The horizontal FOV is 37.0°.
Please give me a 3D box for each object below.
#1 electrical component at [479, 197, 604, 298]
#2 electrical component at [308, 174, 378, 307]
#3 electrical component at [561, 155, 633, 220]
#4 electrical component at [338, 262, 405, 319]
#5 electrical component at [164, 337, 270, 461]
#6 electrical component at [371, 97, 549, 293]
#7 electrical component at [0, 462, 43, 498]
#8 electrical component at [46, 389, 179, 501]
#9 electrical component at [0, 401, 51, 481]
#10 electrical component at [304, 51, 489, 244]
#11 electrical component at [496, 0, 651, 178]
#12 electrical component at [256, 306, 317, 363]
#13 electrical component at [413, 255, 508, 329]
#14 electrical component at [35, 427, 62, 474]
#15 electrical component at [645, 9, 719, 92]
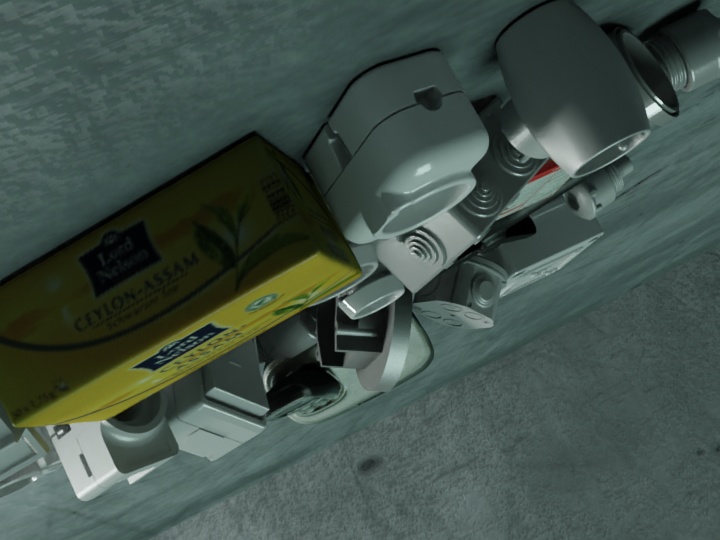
[{"bbox_3d":[0.156,-0.020,1.017,0.109,0.056,0.108,-23,168,-22],"label":"electrical component"},{"bbox_3d":[-0.025,-0.016,0.605,0.078,0.057,0.058,-30,169,9],"label":"electrical component"},{"bbox_3d":[0.204,-0.076,0.918,0.062,0.048,0.048,-33,170,-11],"label":"electrical component"},{"bbox_3d":[0.000,0.000,0.739,0.066,0.055,0.048,-25,169,-14],"label":"electrical component"},{"bbox_3d":[-0.104,0.068,0.721,0.061,0.096,0.062,-34,138,27],"label":"electrical component"},{"bbox_3d":[0.055,-0.041,0.630,0.099,0.048,0.100,-47,-179,-34],"label":"electrical component"},{"bbox_3d":[-0.239,0.118,0.702,0.045,0.055,0.045,-27,169,-6],"label":"electrical component"},{"bbox_3d":[-0.157,0.086,0.664,0.056,0.089,0.050,-36,166,37],"label":"electrical component"},{"bbox_3d":[-0.225,0.083,0.538,0.121,0.078,0.063,-30,-162,10],"label":"electrical component"},{"bbox_3d":[0.018,-0.054,0.528,0.054,0.059,0.095,-22,167,-28],"label":"electrical component"},{"bbox_3d":[0.097,-0.082,0.544,0.043,0.077,0.079,-21,167,-32],"label":"electrical component"},{"bbox_3d":[-0.064,0.053,0.865,0.078,0.040,0.040,-32,168,20],"label":"electrical component"},{"bbox_3d":[0.087,0.017,0.949,0.080,0.051,0.080,13,163,4],"label":"electrical component"},{"bbox_3d":[-0.222,0.116,0.760,0.040,0.046,0.040,-27,169,-6],"label":"electrical component"},{"bbox_3d":[0.191,-0.127,0.653,0.062,0.043,0.043,-27,169,-1],"label":"electrical component"}]
